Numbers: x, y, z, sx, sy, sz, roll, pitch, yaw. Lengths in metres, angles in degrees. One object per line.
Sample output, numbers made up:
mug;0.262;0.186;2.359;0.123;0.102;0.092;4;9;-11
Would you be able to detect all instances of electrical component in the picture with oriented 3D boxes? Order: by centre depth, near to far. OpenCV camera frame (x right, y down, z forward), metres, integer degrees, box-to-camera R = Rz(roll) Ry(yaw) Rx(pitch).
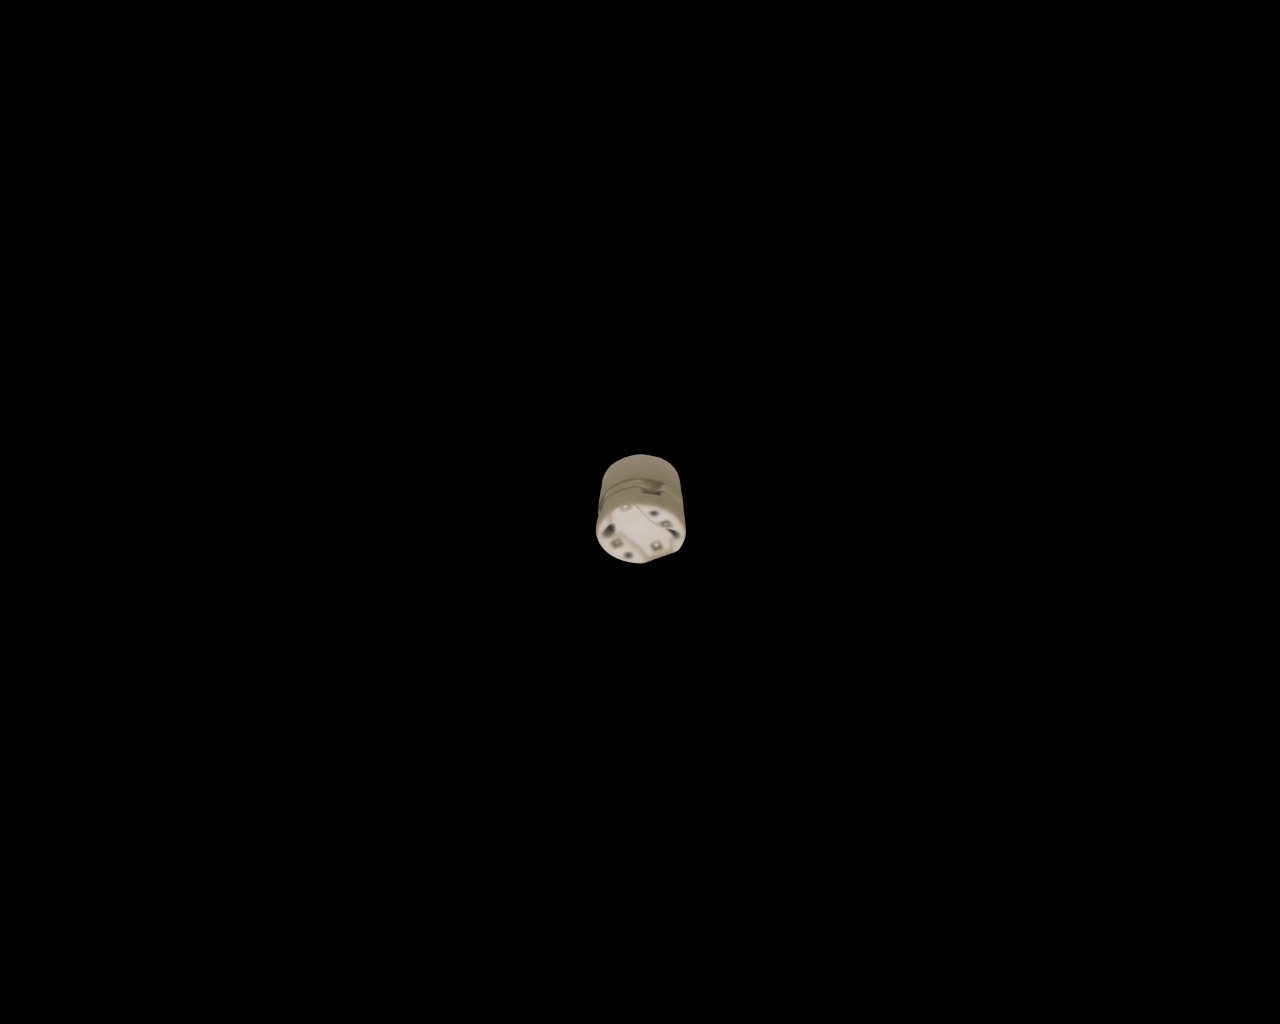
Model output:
electrical component;0.001;-0.003;0.650;0.055;0.047;0.055;0;-45;0
